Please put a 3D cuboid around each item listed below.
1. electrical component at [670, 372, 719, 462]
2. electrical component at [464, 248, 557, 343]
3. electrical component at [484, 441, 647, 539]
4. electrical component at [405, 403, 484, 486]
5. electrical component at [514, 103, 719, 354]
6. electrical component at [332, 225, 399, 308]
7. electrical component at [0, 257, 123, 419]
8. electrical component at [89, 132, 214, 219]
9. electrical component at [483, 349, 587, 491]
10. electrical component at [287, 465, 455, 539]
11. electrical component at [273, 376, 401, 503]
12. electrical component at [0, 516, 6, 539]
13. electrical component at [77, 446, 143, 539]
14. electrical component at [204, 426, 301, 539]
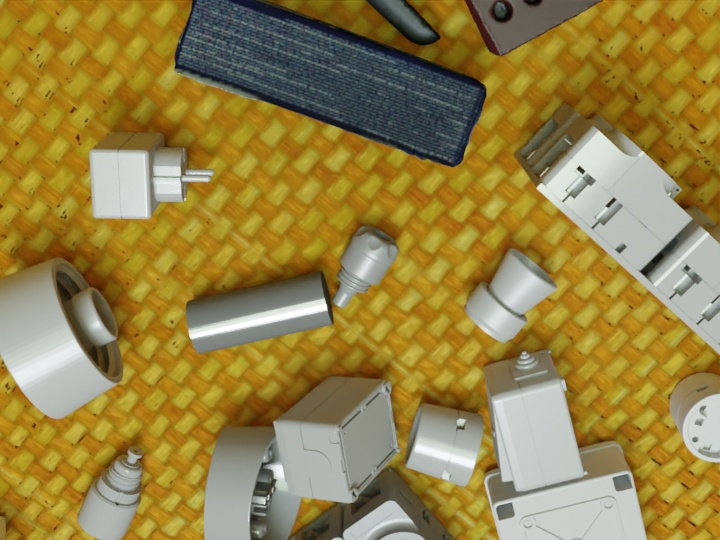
[{"bbox_3d":[0.262,0.108,0.804,0.055,0.047,0.055,0,108,0],"label":"electrical component"},{"bbox_3d":[0.108,0.019,0.777,0.045,0.045,0.055,37,104,-11],"label":"electrical component"},{"bbox_3d":[0.162,0.199,0.828,0.109,0.056,0.108,-15,107,5],"label":"electrical component"},{"bbox_3d":[0.062,0.130,0.808,0.047,0.055,0.055,15,107,-1],"label":"electrical component"},{"bbox_3d":[0.199,-0.029,0.730,0.186,0.105,0.060,40,103,-12],"label":"electrical component"},{"bbox_3d":[0.000,0.000,0.777,0.035,0.035,0.061,30,108,-9],"label":"electrical component"},{"bbox_3d":[-0.206,0.043,0.754,0.060,0.108,0.108,-26,106,2],"label":"electrical component"},{"bbox_3d":[-0.140,-0.066,0.739,0.077,0.065,0.047,1,108,-1],"label":"electrical component"},{"bbox_3d":[0.123,0.106,0.795,0.061,0.061,0.096,-15,107,5],"label":"electrical component"},{"bbox_3d":[-0.007,0.239,0.837,0.150,0.061,0.089,-37,104,11],"label":"electrical component"},{"bbox_3d":[-0.015,0.119,0.791,0.061,0.096,0.061,1,110,29],"label":"electrical component"},{"bbox_3d":[-0.306,0.237,0.807,0.057,0.113,0.078,18,107,-25],"label":"electrical component"},{"bbox_3d":[-0.187,0.171,0.827,0.040,0.040,0.078,25,106,-8],"label":"electrical component"},{"bbox_3d":[-0.079,0.163,0.798,0.064,0.099,0.099,6,108,5],"label":"electrical component"}]
